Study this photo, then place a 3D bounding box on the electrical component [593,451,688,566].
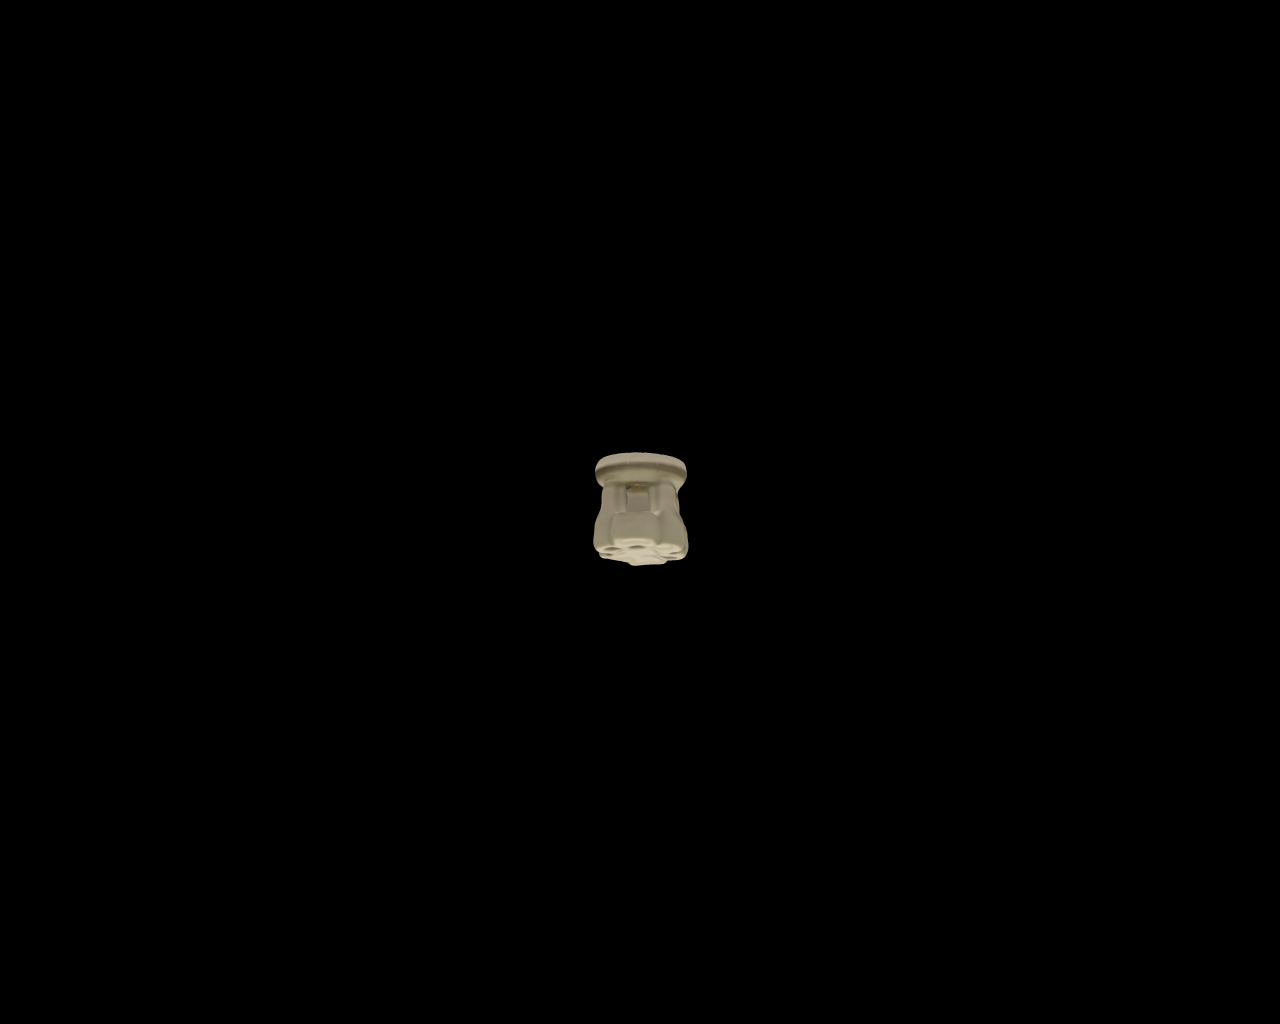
[{"bbox_3d":[0.001,-0.003,0.650,0.058,0.057,0.078,-2,-14,7],"label":"electrical component"}]
